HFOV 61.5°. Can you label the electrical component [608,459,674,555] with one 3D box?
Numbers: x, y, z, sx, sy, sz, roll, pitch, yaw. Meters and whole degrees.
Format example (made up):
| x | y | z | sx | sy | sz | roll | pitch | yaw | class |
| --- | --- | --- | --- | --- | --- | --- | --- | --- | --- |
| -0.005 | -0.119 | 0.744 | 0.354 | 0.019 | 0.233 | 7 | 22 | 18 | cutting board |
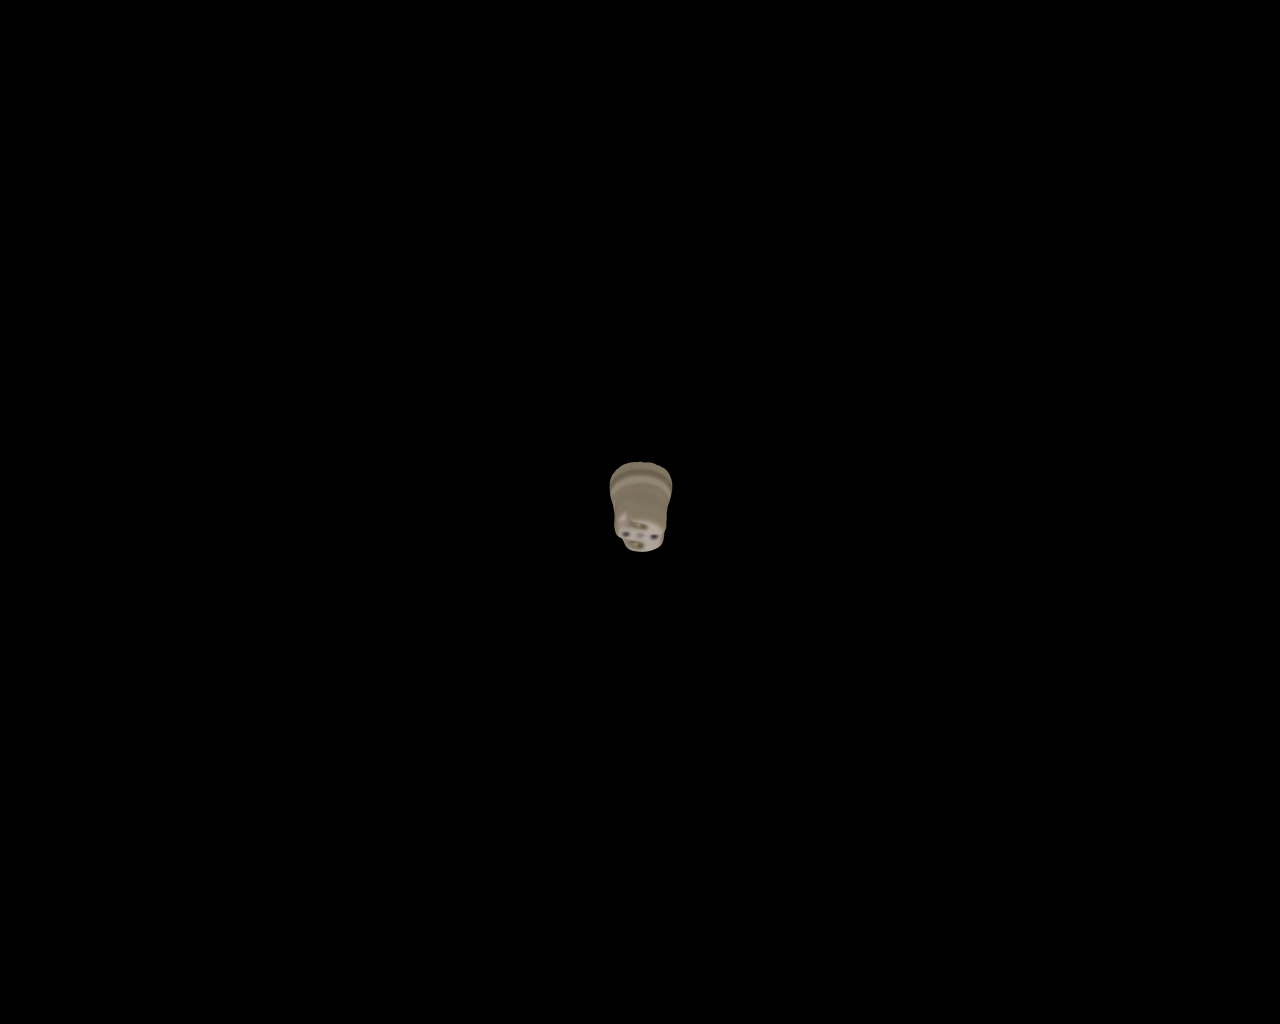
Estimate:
| x | y | z | sx | sy | sz | roll | pitch | yaw | class |
| --- | --- | --- | --- | --- | --- | --- | --- | --- | --- |
| 0.001 | -0.003 | 0.650 | 0.040 | 0.046 | 0.040 | 0 | -40 | 0 | electrical component |
